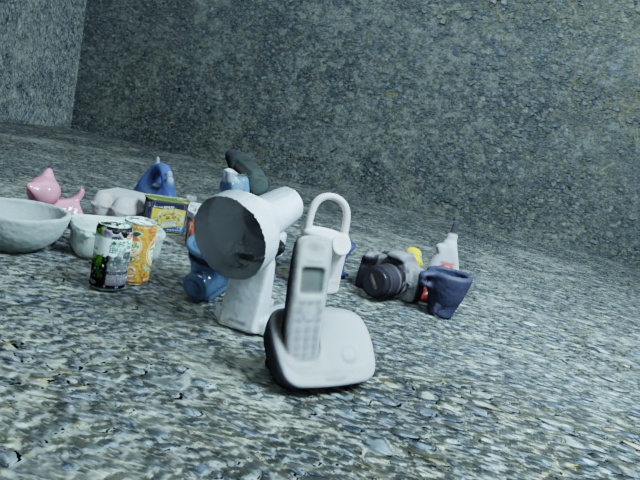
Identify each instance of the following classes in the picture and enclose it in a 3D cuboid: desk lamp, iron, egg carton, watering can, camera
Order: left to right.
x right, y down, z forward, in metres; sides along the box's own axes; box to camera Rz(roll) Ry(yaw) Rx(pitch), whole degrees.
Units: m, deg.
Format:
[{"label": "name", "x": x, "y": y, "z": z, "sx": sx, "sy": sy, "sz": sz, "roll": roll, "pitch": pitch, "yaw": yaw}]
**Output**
[{"label": "egg carton", "x": -0.470, "y": -0.080, "z": 1.363, "sx": 0.107, "sy": 0.069, "sz": 0.150, "roll": 13, "pitch": 11, "yaw": 3}, {"label": "iron", "x": -0.417, "y": -0.136, "z": 1.517, "sx": 0.119, "sy": 0.141, "sz": 0.257, "roll": 6, "pitch": 12, "yaw": -30}, {"label": "desk lamp", "x": -0.095, "y": 0.026, "z": 0.849, "sx": 0.117, "sy": 0.213, "sz": 0.204, "roll": 17, "pitch": 11, "yaw": 22}, {"label": "watering can", "x": 0.012, "y": 0.004, "z": 1.137, "sx": 0.101, "sy": 0.194, "sz": 0.172, "roll": 2, "pitch": 15, "yaw": -43}, {"label": "camera", "x": 0.135, "y": 0.069, "z": 1.196, "sx": 0.142, "sy": 0.101, "sz": 0.137, "roll": 20, "pitch": 13, "yaw": 34}]

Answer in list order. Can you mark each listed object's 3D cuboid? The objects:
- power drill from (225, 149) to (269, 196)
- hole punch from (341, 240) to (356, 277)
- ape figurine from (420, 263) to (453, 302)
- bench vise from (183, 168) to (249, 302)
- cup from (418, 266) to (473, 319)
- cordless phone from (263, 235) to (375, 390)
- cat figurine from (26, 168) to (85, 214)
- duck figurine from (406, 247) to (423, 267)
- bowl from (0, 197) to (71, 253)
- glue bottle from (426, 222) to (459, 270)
[{"label": "power drill", "x": -0.212, "y": -0.123, "z": 1.504, "sx": 0.076, "sy": 0.208, "sz": 0.228, "roll": 5, "pitch": 13, "yaw": -34}, {"label": "hole punch", "x": 0.012, "y": 0.033, "z": 1.266, "sx": 0.108, "sy": 0.091, "sz": 0.101, "roll": 20, "pitch": 13, "yaw": 34}, {"label": "ape figurine", "x": 0.261, "y": 0.094, "z": 1.233, "sx": 0.076, "sy": 0.092, "sz": 0.077, "roll": 6, "pitch": 12, "yaw": -30}, {"label": "bench vise", "x": -0.152, "y": -0.016, "z": 0.983, "sx": 0.121, "sy": 0.220, "sz": 0.207, "roll": 13, "pitch": 11, "yaw": 5}, {"label": "cup", "x": 0.237, "y": 0.106, "z": 1.134, "sx": 0.118, "sy": 0.095, "sz": 0.091, "roll": 7, "pitch": 12, "yaw": -28}, {"label": "cordless phone", "x": 0.010, "y": 0.089, "z": 0.716, "sx": 0.148, "sy": 0.185, "sz": 0.093, "roll": 4, "pitch": 13, "yaw": -37}, {"label": "cat figurine", "x": -0.545, "y": -0.086, "z": 1.176, "sx": 0.128, "sy": 0.118, "sz": 0.067, "roll": 1, "pitch": 15, "yaw": -46}, {"label": "duck figurine", "x": 0.216, "y": 0.059, "z": 1.381, "sx": 0.078, "sy": 0.086, "sz": 0.104, "roll": 9, "pitch": 11, "yaw": -16}, {"label": "bowl", "x": -0.519, "y": -0.021, "z": 0.981, "sx": 0.167, "sy": 0.075, "sz": 0.167, "roll": 12, "pitch": 11, "yaw": -2}, {"label": "glue bottle", "x": 0.292, "y": 0.041, "z": 1.326, "sx": 0.078, "sy": 0.173, "sz": 0.037, "roll": 10, "pitch": 11, "yaw": -10}]
